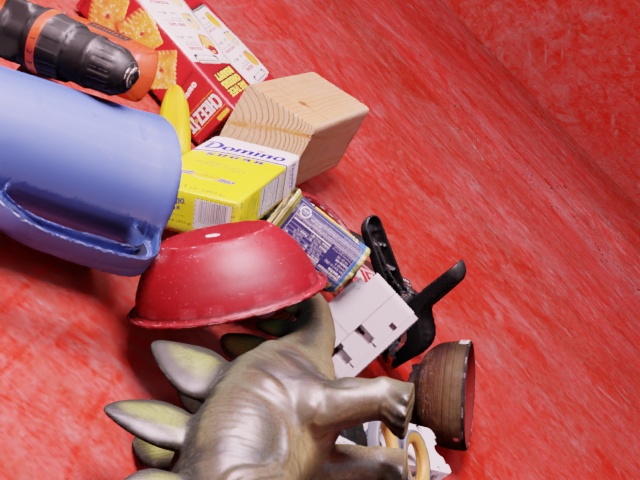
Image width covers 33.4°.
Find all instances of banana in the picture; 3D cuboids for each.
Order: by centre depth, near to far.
[{"bbox_3d":[-0.147,-0.102,1.077,0.037,0.070,0.198,8,20,-10],"label":"banana"}]

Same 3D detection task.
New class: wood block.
[{"bbox_3d":[-0.028,-0.127,1.220,0.091,0.090,0.205,34,21,9],"label":"wood block"}]

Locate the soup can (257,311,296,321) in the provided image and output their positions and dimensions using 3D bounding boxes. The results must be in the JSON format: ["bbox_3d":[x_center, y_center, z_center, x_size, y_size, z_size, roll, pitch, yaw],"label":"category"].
[{"bbox_3d":[-0.066,0.034,0.991,0.102,0.069,0.068,23,32,-41],"label":"soup can"}]

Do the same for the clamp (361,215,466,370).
[{"bbox_3d":[0.079,0.056,1.090,0.039,0.172,0.120,-26,54,-39],"label":"clamp"}]

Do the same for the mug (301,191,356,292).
[{"bbox_3d":[-0.013,0.016,1.089,0.117,0.082,0.093,30,28,-33],"label":"mug"}]

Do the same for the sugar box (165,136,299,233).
[{"bbox_3d":[-0.089,-0.051,0.987,0.093,0.048,0.176,14,24,12],"label":"sugar box"}]

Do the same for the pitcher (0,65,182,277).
[{"bbox_3d":[-0.229,-0.060,0.791,0.242,0.149,0.145,18,77,-42],"label":"pitcher"}]

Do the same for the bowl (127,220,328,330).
[{"bbox_3d":[-0.077,0.021,0.843,0.162,0.162,0.055,-35,117,-67],"label":"bowl"}]

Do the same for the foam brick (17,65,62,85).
[{"bbox_3d":[-0.241,-0.106,0.938,0.078,0.051,0.053,27,31,-37],"label":"foam brick"}]

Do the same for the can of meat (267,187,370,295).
[{"bbox_3d":[-0.006,0.001,0.951,0.084,0.057,0.102,38,0,-6],"label":"can of meat"}]

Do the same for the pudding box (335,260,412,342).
[{"bbox_3d":[0.065,0.068,1.193,0.113,0.039,0.090,27,30,-37],"label":"pudding box"}]

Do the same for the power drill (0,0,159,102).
[{"bbox_3d":[-0.206,-0.160,0.895,0.184,0.057,0.187,25,5,12],"label":"power drill"}]

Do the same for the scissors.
[{"bbox_3d":[0.078,0.241,0.877,0.096,0.016,0.202,-1,76,-59],"label":"scissors"}]

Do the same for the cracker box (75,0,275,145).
[{"bbox_3d":[-0.157,-0.217,1.237,0.214,0.072,0.164,49,24,3],"label":"cracker box"}]

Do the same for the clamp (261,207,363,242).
[{"bbox_3d":[-0.048,-0.045,1.185,0.209,0.036,0.165,5,37,-53],"label":"clamp"}]
